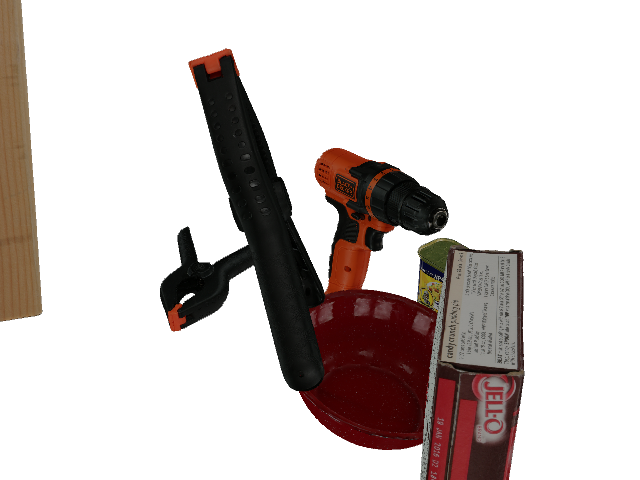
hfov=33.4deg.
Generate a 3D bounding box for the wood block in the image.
[{"bbox_3d":[-0.218,-0.060,0.609,0.090,0.206,0.090,-8,26,-24],"label":"wood block"}]

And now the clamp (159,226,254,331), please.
[{"bbox_3d":[-0.127,0.041,1.246,0.120,0.039,0.171,-3,39,14],"label":"clamp"}]

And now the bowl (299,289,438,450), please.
[{"bbox_3d":[0.045,0.112,0.845,0.162,0.055,0.162,9,37,-7],"label":"bowl"}]

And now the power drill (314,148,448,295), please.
[{"bbox_3d":[0.054,0.014,1.065,0.057,0.188,0.185,-7,24,-32],"label":"power drill"}]

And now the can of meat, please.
[{"bbox_3d":[0.161,0.058,1.258,0.057,0.084,0.102,-23,39,-34],"label":"can of meat"}]

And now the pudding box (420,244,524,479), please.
[{"bbox_3d":[0.067,0.065,0.470,0.039,0.090,0.113,7,26,5],"label":"pudding box"}]

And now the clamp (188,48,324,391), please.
[{"bbox_3d":[-0.036,-0.020,0.698,0.036,0.210,0.164,-18,8,4],"label":"clamp"}]
